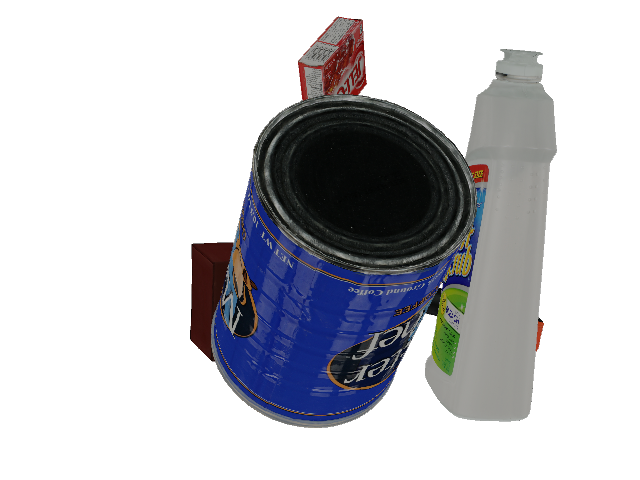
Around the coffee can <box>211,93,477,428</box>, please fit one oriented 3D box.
[{"bbox_3d":[0.006,0.014,0.522,0.102,0.103,0.140,0,-37,-15],"label":"coffee can"}]

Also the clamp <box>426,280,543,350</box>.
[{"bbox_3d":[0.143,0.056,1.029,0.172,0.039,0.120,23,36,28],"label":"clamp"}]

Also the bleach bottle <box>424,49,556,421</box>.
[{"bbox_3d":[0.123,-0.007,0.748,0.068,0.251,0.102,3,14,-7],"label":"bleach bottle"}]

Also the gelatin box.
[{"bbox_3d":[0.013,-0.157,1.001,0.030,0.073,0.089,15,45,22],"label":"gelatin box"}]

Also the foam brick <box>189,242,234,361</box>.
[{"bbox_3d":[-0.066,0.044,0.803,0.052,0.078,0.051,-4,14,-24],"label":"foam brick"}]
